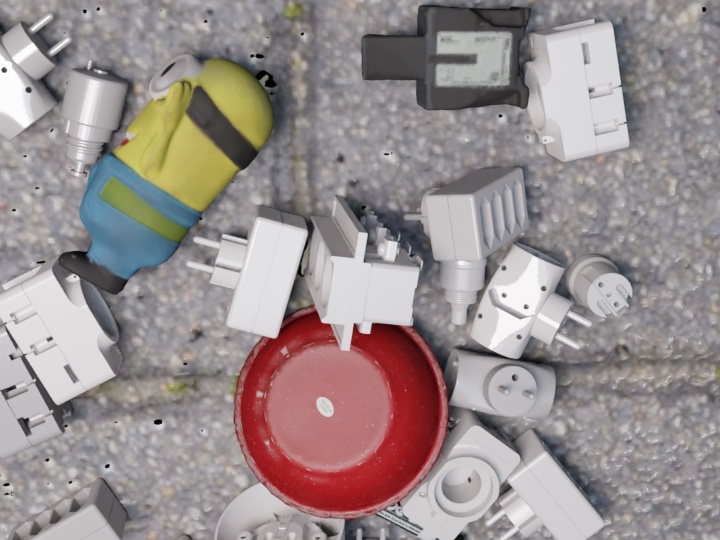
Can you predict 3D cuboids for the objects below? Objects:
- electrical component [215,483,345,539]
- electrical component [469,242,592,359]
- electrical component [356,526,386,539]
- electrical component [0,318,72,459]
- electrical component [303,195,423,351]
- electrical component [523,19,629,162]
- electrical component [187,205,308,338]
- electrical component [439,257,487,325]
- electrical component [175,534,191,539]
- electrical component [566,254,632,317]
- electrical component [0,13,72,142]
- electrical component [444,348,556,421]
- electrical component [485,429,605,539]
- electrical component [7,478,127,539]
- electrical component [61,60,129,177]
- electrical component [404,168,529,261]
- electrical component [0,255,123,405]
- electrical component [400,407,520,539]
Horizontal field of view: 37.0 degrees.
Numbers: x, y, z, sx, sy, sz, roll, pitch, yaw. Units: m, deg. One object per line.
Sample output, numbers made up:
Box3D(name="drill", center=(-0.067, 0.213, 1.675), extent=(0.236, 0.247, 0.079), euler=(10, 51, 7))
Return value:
Box3D(name="electrical component", center=(-0.058, 0.209, 0.812), extent=(0.099, 0.099, 0.064), euler=(-9, 112, -4))
Box3D(name="electrical component", center=(0.133, 0.031, 0.801), extent=(0.079, 0.043, 0.077), euler=(28, 102, 16))
Box3D(name="electrical component", center=(0.008, 0.240, 0.853), extent=(0.077, 0.043, 0.079), euler=(0, 104, -6))
Box3D(name="electrical component", center=(-0.257, 0.084, 0.778), extent=(0.056, 0.050, 0.089), euler=(-24, 106, 0))
Box3D(name="electrical component", center=(0.000, 0.000, 0.747), extent=(0.063, 0.121, 0.078), euler=(6, 104, -11))
Box3D(name="electrical component", center=(0.151, -0.127, 0.766), extent=(0.056, 0.050, 0.089), euler=(-13, 106, -3))
Box3D(name="electrical component", center=(-0.086, -0.004, 0.775), extent=(0.076, 0.047, 0.083), euler=(15, 103, -10))
Box3D(name="electrical component", center=(0.076, 0.010, 0.804), extent=(0.035, 0.035, 0.061), euler=(1, 107, -6))
Box3D(name="electrical component", center=(-0.143, 0.257, 0.832), extent=(0.062, 0.061, 0.096), euler=(-33, 106, 3))
Box3D(name="electrical component", center=(0.181, 0.013, 0.809), extent=(0.040, 0.046, 0.040), euler=(-2, 105, -6))
Box3D(name="electrical component", center=(-0.232, -0.140, 0.725), extent=(0.079, 0.043, 0.077), euler=(-36, 106, 4))
Box3D(name="electrical component", center=(0.108, 0.088, 0.805), extent=(0.077, 0.079, 0.043), euler=(11, 89, -9))
Box3D(name="electrical component", center=(0.135, 0.185, 0.850), extent=(0.076, 0.047, 0.083), euler=(-39, 105, 5))
Box3D(name="electrical component", center=(-0.215, 0.217, 0.820), extent=(0.083, 0.047, 0.075), euler=(-30, 106, 2))
Box3D(name="electrical component", center=(-0.186, -0.103, 0.741), extent=(0.040, 0.040, 0.078), euler=(14, 103, -10))
Box3D(name="electrical component", center=(0.069, -0.041, 0.774), extent=(0.076, 0.083, 0.047), euler=(1, 108, 33))
Box3D(name="electrical component", center=(-0.211, 0.040, 0.772), extent=(0.056, 0.050, 0.089), euler=(-27, 106, 1))
Box3D(name="electrical component", center=(0.075, 0.158, 0.831), extent=(0.050, 0.055, 0.089), euler=(37, 98, -14))
